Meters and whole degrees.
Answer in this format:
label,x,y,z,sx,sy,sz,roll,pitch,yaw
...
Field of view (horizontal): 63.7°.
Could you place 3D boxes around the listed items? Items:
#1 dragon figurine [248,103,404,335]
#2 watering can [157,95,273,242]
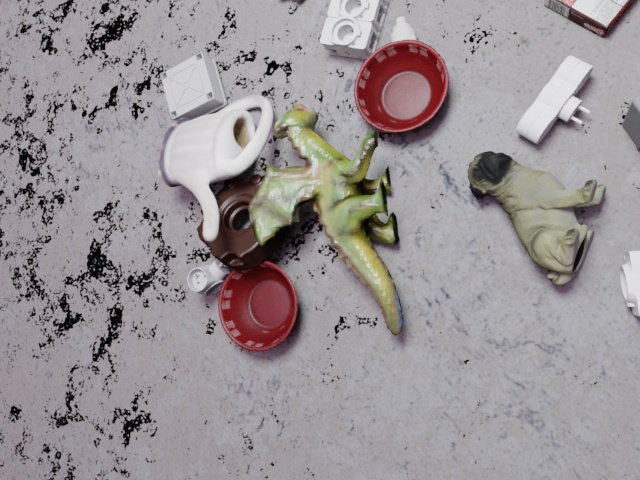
label,x,y,z,sx,sy,sz,roll,pitch,yaw
dragon figurine,0.003,-0.043,0.859,0.242,0.121,0.414,-6,79,11
watering can,-0.205,-0.139,0.935,0.224,0.102,0.355,-4,50,30
